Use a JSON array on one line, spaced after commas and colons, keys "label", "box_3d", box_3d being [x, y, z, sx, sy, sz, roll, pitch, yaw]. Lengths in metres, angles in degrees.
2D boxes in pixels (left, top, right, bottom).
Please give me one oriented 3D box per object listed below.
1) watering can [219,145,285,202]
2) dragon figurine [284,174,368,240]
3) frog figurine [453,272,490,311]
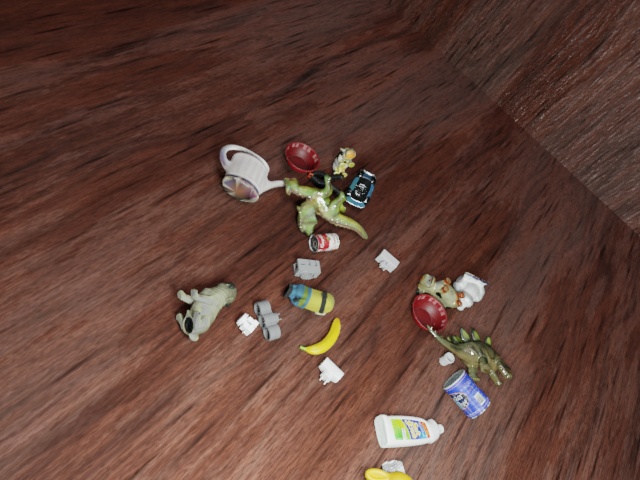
[{"label": "watering can", "box_3d": [-0.247, -0.237, 2.005, 0.345, 0.102, 0.230, 31, 48, -19]}, {"label": "dragon figurine", "box_3d": [0.006, -0.104, 2.070, 0.246, 0.121, 0.409, -40, 95, -25]}, {"label": "frog figurine", "box_3d": [0.624, 0.227, 2.183, 0.136, 0.123, 0.160, 29, 83, -20]}]
